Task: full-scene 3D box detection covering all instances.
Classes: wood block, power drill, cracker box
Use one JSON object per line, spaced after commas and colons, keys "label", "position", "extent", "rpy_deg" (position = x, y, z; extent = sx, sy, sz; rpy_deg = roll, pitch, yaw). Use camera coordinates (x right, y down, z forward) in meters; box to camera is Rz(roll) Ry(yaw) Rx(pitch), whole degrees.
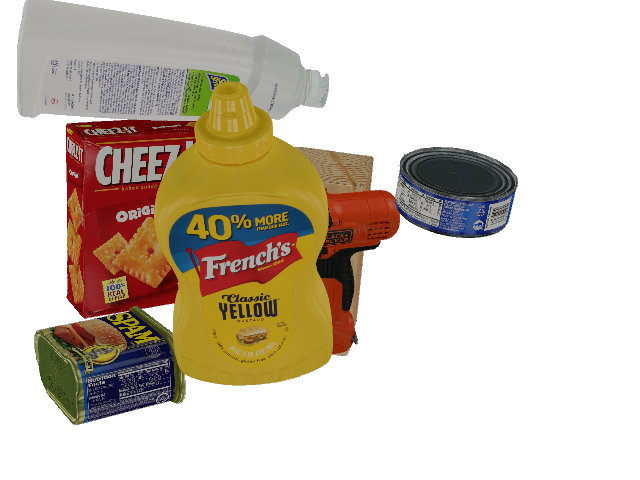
{"label": "wood block", "position": [0.002, 0.012, 1.179], "extent": [0.090, 0.206, 0.090], "rpy_deg": [8, 26, 6]}
{"label": "power drill", "position": [-0.026, 0.034, 0.993], "extent": [0.184, 0.188, 0.057], "rpy_deg": [-5, 46, -14]}
{"label": "cracker box", "position": [-0.204, -0.028, 1.228], "extent": [0.163, 0.214, 0.072], "rpy_deg": [-7, 24, -30]}

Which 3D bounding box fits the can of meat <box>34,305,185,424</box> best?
{"label": "can of meat", "position": [-0.163, 0.095, 0.816], "extent": [0.083, 0.057, 0.102], "rpy_deg": [-11, 20, -30]}

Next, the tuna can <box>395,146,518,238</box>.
{"label": "tuna can", "position": [0.098, -0.035, 0.774], "extent": [0.086, 0.034, 0.086], "rpy_deg": [6, 28, -3]}

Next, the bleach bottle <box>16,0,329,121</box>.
{"label": "bleach bottle", "position": [-0.120, -0.136, 0.886], "extent": [0.250, 0.068, 0.103], "rpy_deg": [6, -32, -11]}

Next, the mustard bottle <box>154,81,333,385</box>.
{"label": "mustard bottle", "position": [-0.043, -0.003, 0.600], "extent": [0.096, 0.192, 0.058], "rpy_deg": [-3, 39, -1]}
